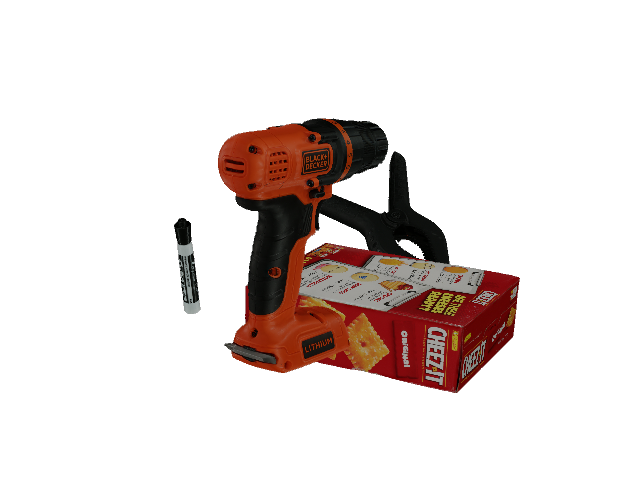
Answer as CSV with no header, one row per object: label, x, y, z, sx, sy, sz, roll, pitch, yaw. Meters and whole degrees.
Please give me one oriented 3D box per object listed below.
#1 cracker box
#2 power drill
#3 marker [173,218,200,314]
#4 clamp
cracker box,0.060,0.068,1.008,0.214,0.072,0.164,10,18,26
power drill,-0.010,-0.002,0.838,0.057,0.188,0.184,11,15,37
marker,-0.150,0.029,1.203,0.020,0.121,0.020,-2,31,1
clamp,0.071,-0.017,1.228,0.164,0.210,0.036,-13,-38,-26
